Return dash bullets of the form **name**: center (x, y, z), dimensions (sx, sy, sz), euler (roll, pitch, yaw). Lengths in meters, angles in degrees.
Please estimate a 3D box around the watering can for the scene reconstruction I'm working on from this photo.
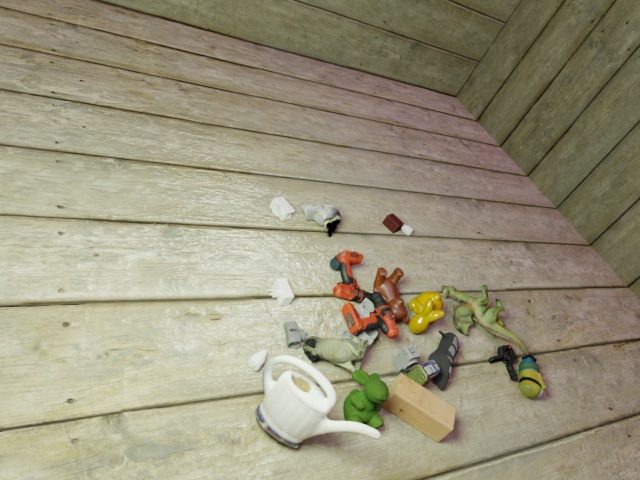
- **watering can**: center (-0.028, 0.462, 1.363), dimensions (0.349, 0.221, 0.105), euler (39, 18, 10)

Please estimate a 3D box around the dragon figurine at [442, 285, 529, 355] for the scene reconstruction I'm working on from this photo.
- **dragon figurine**: center (0.648, 0.330, 2.114), dimensions (0.244, 0.119, 0.418), euler (-15, 52, -24)

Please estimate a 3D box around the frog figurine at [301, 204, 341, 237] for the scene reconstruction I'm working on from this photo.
- **frog figurine**: center (0.007, -0.108, 2.143), dimensions (0.162, 0.122, 0.136), euler (44, 4, 31)
